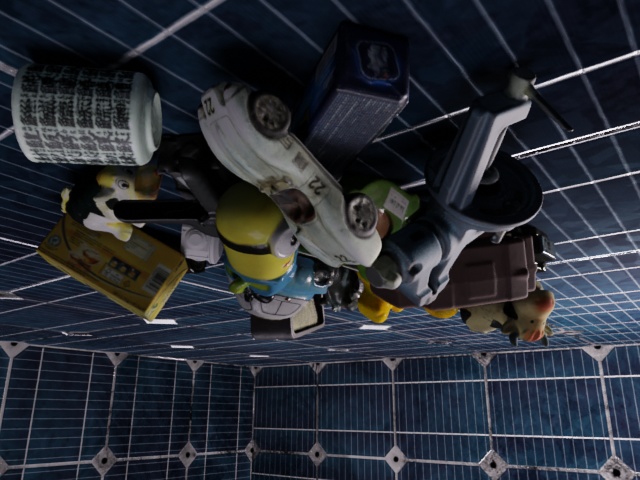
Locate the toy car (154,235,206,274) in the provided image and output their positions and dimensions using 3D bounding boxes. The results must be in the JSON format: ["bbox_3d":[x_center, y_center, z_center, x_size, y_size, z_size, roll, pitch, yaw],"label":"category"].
[{"bbox_3d":[-0.275,0.014,0.872,0.089,0.053,0.202,-9,156,41],"label":"toy car"}]

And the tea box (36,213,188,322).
[{"bbox_3d":[-0.280,0.027,0.736,0.170,0.098,0.068,31,160,3],"label":"tea box"}]

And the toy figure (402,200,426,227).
[{"bbox_3d":[0.138,-0.030,0.710,0.155,0.064,0.057,-5,149,19],"label":"toy figure"}]

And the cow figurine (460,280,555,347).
[{"bbox_3d":[0.291,0.108,0.850,0.085,0.127,0.195,3,165,-17],"label":"cow figurine"}]

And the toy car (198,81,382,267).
[{"bbox_3d":[-0.024,-0.050,0.458,0.201,0.056,0.074,45,154,-22],"label":"toy car"}]

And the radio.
[{"bbox_3d":[-0.052,0.097,0.936,0.073,0.131,0.229,-4,175,12],"label":"radio"}]

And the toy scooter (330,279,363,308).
[{"bbox_3d":[0.007,0.105,1.117,0.184,0.075,0.135,2,162,5],"label":"toy scooter"}]

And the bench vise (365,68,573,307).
[{"bbox_3d":[0.135,-0.049,0.519,0.224,0.129,0.240,-19,144,-24],"label":"bench vise"}]

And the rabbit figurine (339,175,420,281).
[{"bbox_3d":[0.008,-0.022,0.665,0.159,0.121,0.170,20,169,-38],"label":"rabbit figurine"}]

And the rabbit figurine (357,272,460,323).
[{"bbox_3d":[0.168,0.084,0.916,0.173,0.121,0.162,17,-155,41],"label":"rabbit figurine"}]

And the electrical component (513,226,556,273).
[{"bbox_3d":[0.308,0.021,0.877,0.134,0.058,0.115,-15,158,42],"label":"electrical component"}]

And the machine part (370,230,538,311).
[{"bbox_3d":[0.177,0.032,0.753,0.201,0.087,0.201,-6,-176,-10],"label":"machine part"}]

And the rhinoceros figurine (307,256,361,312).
[{"bbox_3d":[0.030,0.067,0.940,0.073,0.112,0.190,-8,152,20],"label":"rhinoceros figurine"}]

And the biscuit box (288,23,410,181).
[{"bbox_3d":[0.009,-0.104,0.487,0.063,0.059,0.202,8,161,-18],"label":"biscuit box"}]

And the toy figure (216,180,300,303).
[{"bbox_3d":[-0.066,0.008,0.569,0.089,0.082,0.180,-1,153,-12],"label":"toy figure"}]

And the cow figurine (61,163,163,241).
[{"bbox_3d":[-0.248,-0.057,0.636,0.098,0.068,0.167,18,155,-28],"label":"cow figurine"}]

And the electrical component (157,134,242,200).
[{"bbox_3d":[-0.123,-0.073,0.605,0.075,0.048,0.119,-4,162,15],"label":"electrical component"}]

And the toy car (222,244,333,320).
[{"bbox_3d":[-0.068,0.060,0.758,0.161,0.103,0.109,21,178,-31],"label":"toy car"}]
